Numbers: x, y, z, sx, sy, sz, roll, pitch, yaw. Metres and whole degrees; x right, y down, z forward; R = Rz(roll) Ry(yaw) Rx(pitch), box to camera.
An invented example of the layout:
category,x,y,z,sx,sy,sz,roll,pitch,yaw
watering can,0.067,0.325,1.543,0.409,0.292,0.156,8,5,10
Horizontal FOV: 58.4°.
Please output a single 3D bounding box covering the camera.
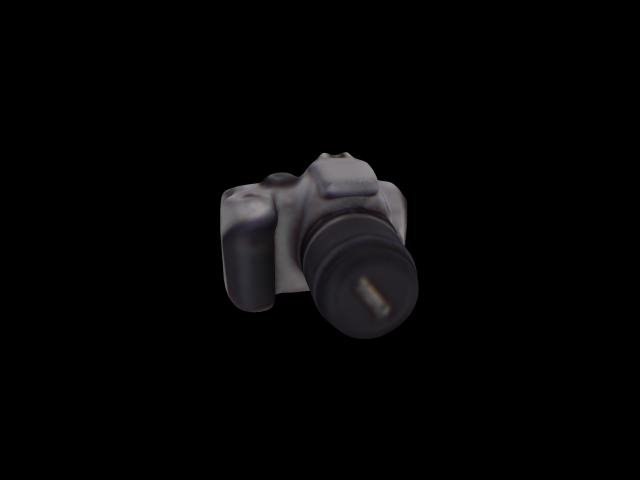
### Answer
category,x,y,z,sx,sy,sz,roll,pitch,yaw
camera,0.004,0.001,0.400,0.143,0.101,0.136,-5,24,-10
